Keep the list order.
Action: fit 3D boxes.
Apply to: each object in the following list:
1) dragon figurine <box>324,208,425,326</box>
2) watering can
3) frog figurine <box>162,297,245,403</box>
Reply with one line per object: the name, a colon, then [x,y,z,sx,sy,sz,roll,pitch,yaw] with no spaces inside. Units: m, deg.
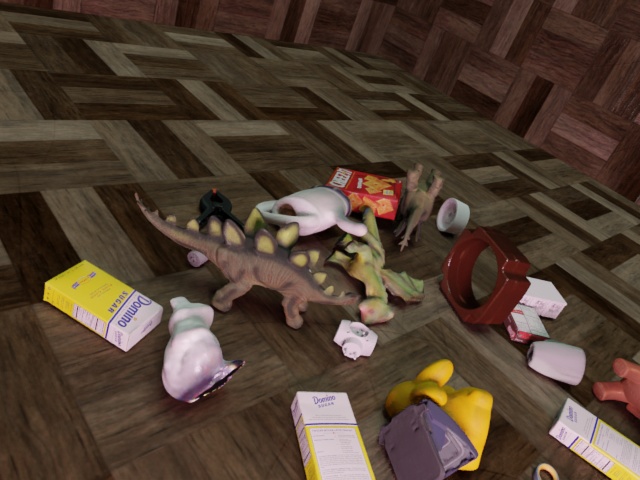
dragon figurine: [0.153,0.064,1.253,0.243,0.120,0.418,41,34,-1]
watering can: [0.004,-0.064,1.272,0.348,0.102,0.227,11,21,33]
frog figurine: [-0.206,0.162,0.805,0.124,0.135,0.161,-32,75,-21]
